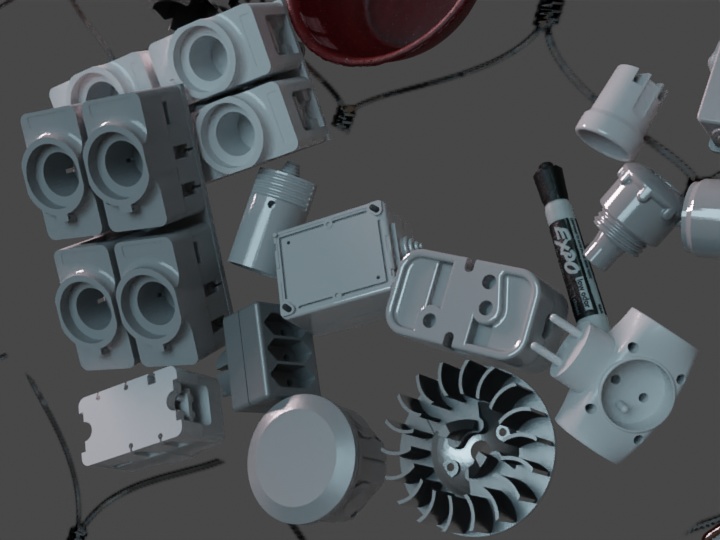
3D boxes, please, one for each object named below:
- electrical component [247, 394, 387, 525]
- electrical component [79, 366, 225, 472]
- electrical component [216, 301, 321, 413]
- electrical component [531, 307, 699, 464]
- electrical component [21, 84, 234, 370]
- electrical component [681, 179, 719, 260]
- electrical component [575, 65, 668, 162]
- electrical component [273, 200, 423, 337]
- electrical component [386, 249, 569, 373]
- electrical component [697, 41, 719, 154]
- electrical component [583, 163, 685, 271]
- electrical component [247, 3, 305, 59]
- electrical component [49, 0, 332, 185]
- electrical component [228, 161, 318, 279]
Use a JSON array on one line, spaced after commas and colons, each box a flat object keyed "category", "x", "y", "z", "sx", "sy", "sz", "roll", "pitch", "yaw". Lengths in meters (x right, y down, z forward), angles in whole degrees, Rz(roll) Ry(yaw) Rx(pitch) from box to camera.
[{"category": "electrical component", "x": -0.027, "y": 0.122, "z": 0.684, "sx": 0.080, "sy": 0.051, "sz": 0.080, "roll": -10, "pitch": 71, "yaw": 29}, {"category": "electrical component", "x": -0.144, "y": 0.107, "z": 0.758, "sx": 0.089, "sy": 0.056, "sz": 0.050, "roll": -21, "pitch": 66, "yaw": 25}, {"category": "electrical component", "x": -0.072, "y": 0.066, "z": 0.731, "sx": 0.077, "sy": 0.047, "sz": 0.065, "roll": -27, "pitch": 64, "yaw": 41}, {"category": "electrical component", "x": 0.133, "y": 0.054, "z": 0.596, "sx": 0.079, "sy": 0.044, "sz": 0.077, "roll": 33, "pitch": 95, "yaw": -5}, {"category": "electrical component", "x": -0.163, "y": -0.027, "z": 0.753, "sx": 0.105, "sy": 0.060, "sz": 0.186, "roll": -6, "pitch": 102, "yaw": 27}, {"category": "electrical component", "x": 0.209, "y": -0.027, "z": 0.587, "sx": 0.055, "sy": 0.045, "sz": 0.045, "roll": 7, "pitch": 79, "yaw": 34}, {"category": "electrical component", "x": 0.157, "y": -0.094, "z": 0.643, "sx": 0.040, "sy": 0.040, "sz": 0.046, "roll": 29, "pitch": 86, "yaw": 34}, {"category": "electrical component", "x": 0.000, "y": 0.000, "z": 0.702, "sx": 0.096, "sy": 0.061, "sz": 0.061, "roll": -16, "pitch": 66, "yaw": 20}, {"category": "electrical component", "x": 0.072, "y": 0.026, "z": 0.646, "sx": 0.095, "sy": 0.059, "sz": 0.053, "roll": 12, "pitch": 82, "yaw": 34}, {"category": "electrical component", "x": 0.241, "y": -0.106, "z": 0.588, "sx": 0.100, "sy": 0.048, "sz": 0.099, "roll": 16, "pitch": 84, "yaw": 34}, {"category": "electrical component", "x": 0.156, "y": -0.027, "z": 0.622, "sx": 0.062, "sy": 0.048, "sz": 0.048, "roll": -51, "pitch": 56, "yaw": 18}, {"category": "electrical component", "x": -0.070, "y": -0.170, "z": 0.804, "sx": 0.062, "sy": 0.048, "sz": 0.048, "roll": 24, "pitch": 89, "yaw": 27}, {"category": "electrical component", "x": -0.129, "y": -0.113, "z": 0.785, "sx": 0.186, "sy": 0.060, "sz": 0.105, "roll": -16, "pitch": 97, "yaw": 27}, {"category": "electrical component", "x": -0.060, "y": -0.037, "z": 0.756, "sx": 0.043, "sy": 0.043, "sz": 0.081, "roll": 15, "pitch": 84, "yaw": 34}]
